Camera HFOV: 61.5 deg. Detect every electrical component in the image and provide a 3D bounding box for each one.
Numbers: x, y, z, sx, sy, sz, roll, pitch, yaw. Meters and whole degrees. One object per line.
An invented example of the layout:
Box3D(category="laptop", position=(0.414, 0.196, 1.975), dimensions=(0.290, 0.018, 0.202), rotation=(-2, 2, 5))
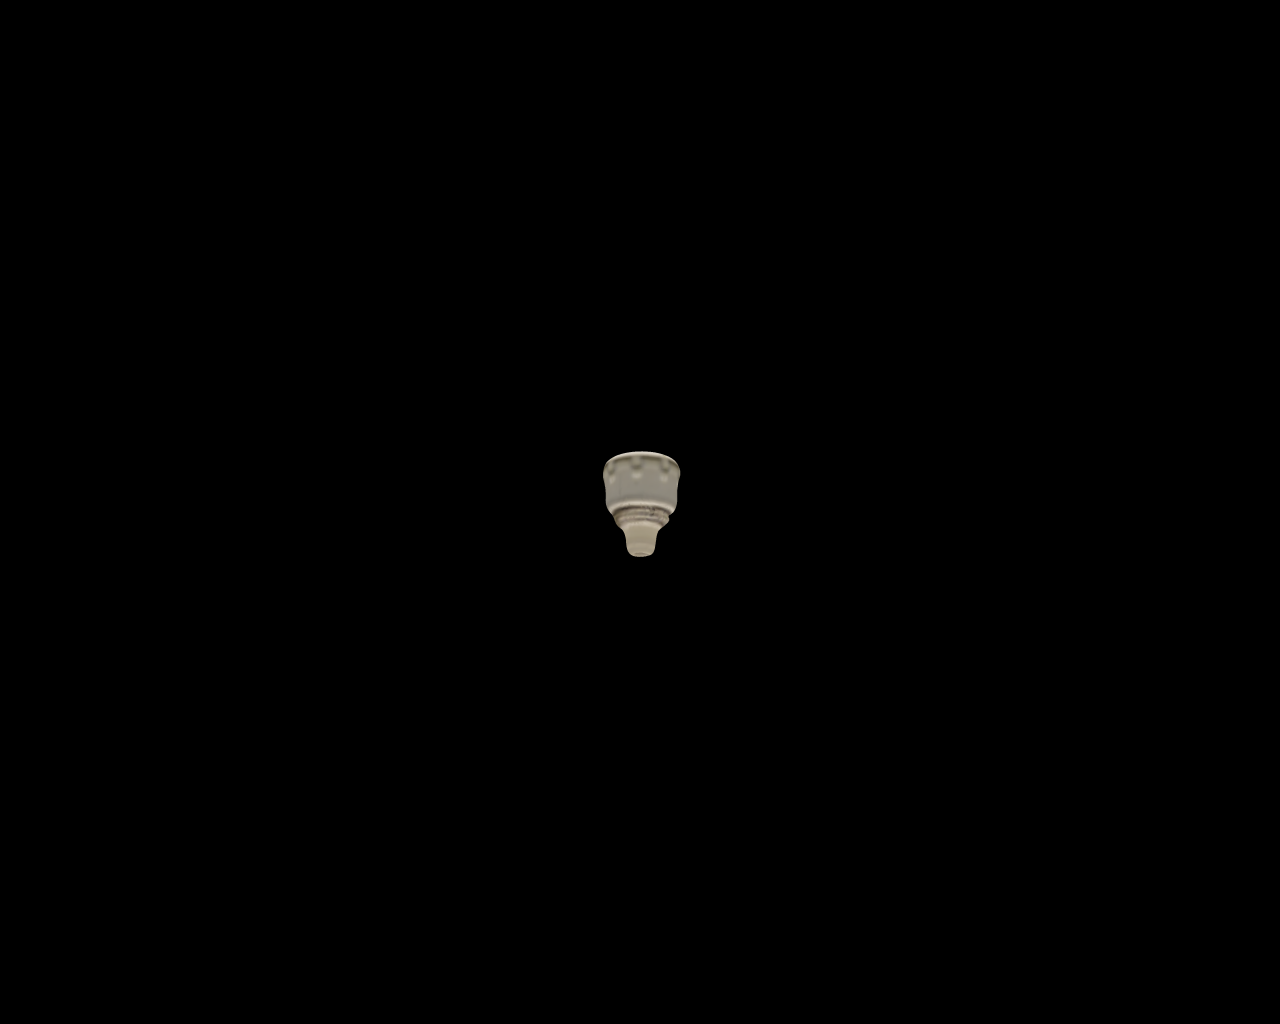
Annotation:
Box3D(category="electrical component", position=(0.001, -0.003, 0.650), dimensions=(0.048, 0.062, 0.048), rotation=(0, -18, 0))
